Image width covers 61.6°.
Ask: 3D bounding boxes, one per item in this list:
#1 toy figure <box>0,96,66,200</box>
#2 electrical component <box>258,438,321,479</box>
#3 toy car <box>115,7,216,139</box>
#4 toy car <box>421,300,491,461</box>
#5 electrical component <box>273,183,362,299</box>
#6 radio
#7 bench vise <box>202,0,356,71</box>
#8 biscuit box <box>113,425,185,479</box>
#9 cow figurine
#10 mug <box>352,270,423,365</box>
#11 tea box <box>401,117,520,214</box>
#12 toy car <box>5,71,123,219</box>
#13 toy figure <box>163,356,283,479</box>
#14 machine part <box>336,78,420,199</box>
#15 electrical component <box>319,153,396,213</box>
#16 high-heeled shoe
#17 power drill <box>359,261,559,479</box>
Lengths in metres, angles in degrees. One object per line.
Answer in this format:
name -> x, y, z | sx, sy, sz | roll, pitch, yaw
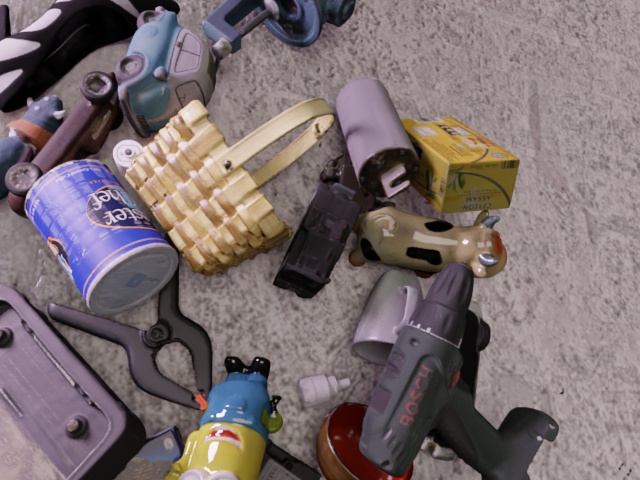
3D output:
toy figure -> -0.358, -0.108, 0.636 | 0.064, 0.058, 0.154 | 36, 65, -7
electrical component -> -0.034, 0.283, 0.599 | 0.119, 0.047, 0.075 | 38, 71, 2
toy car -> -0.182, -0.206, 0.671 | 0.103, 0.109, 0.161 | 8, 64, 3
toy car -> 0.164, 0.168, 0.672 | 0.073, 0.056, 0.201 | 17, 72, -14
electrical component -> -0.001, -0.002, 0.653 | 0.058, 0.115, 0.134 | 26, 72, -6
radio -> -0.290, 0.160, 0.529 | 0.230, 0.073, 0.131 | 39, 66, 19
bench vise -> -0.080, -0.333, 0.732 | 0.224, 0.129, 0.240 | 38, 66, 3
biscuit box -> -0.233, 0.266, 0.552 | 0.203, 0.059, 0.063 | -24, 81, -17
cow figurine -> 0.142, 0.003, 0.677 | 0.195, 0.127, 0.085 | 12, 75, -6
mug -> 0.091, 0.087, 0.656 | 0.081, 0.109, 0.107 | 15, 58, -1
tea box -> 0.165, -0.101, 0.693 | 0.098, 0.068, 0.170 | -5, 31, -13
toy car -> -0.290, -0.111, 0.634 | 0.053, 0.089, 0.202 | 29, 69, -1
toy figure -> -0.089, 0.212, 0.555 | 0.089, 0.082, 0.180 | 55, 32, -35
machine part -> 0.069, -0.134, 0.689 | 0.079, 0.079, 0.243 | 1, 44, -12
electrical component -> 0.051, -0.077, 0.726 | 0.102, 0.045, 0.078 | -1, 103, -10
high-heeled shoe -> -0.297, -0.240, 0.677 | 0.249, 0.086, 0.145 | -9, 79, -10
power drill -> 0.161, 0.167, 0.583 | 0.207, 0.086, 0.232 | 39, 77, -21
